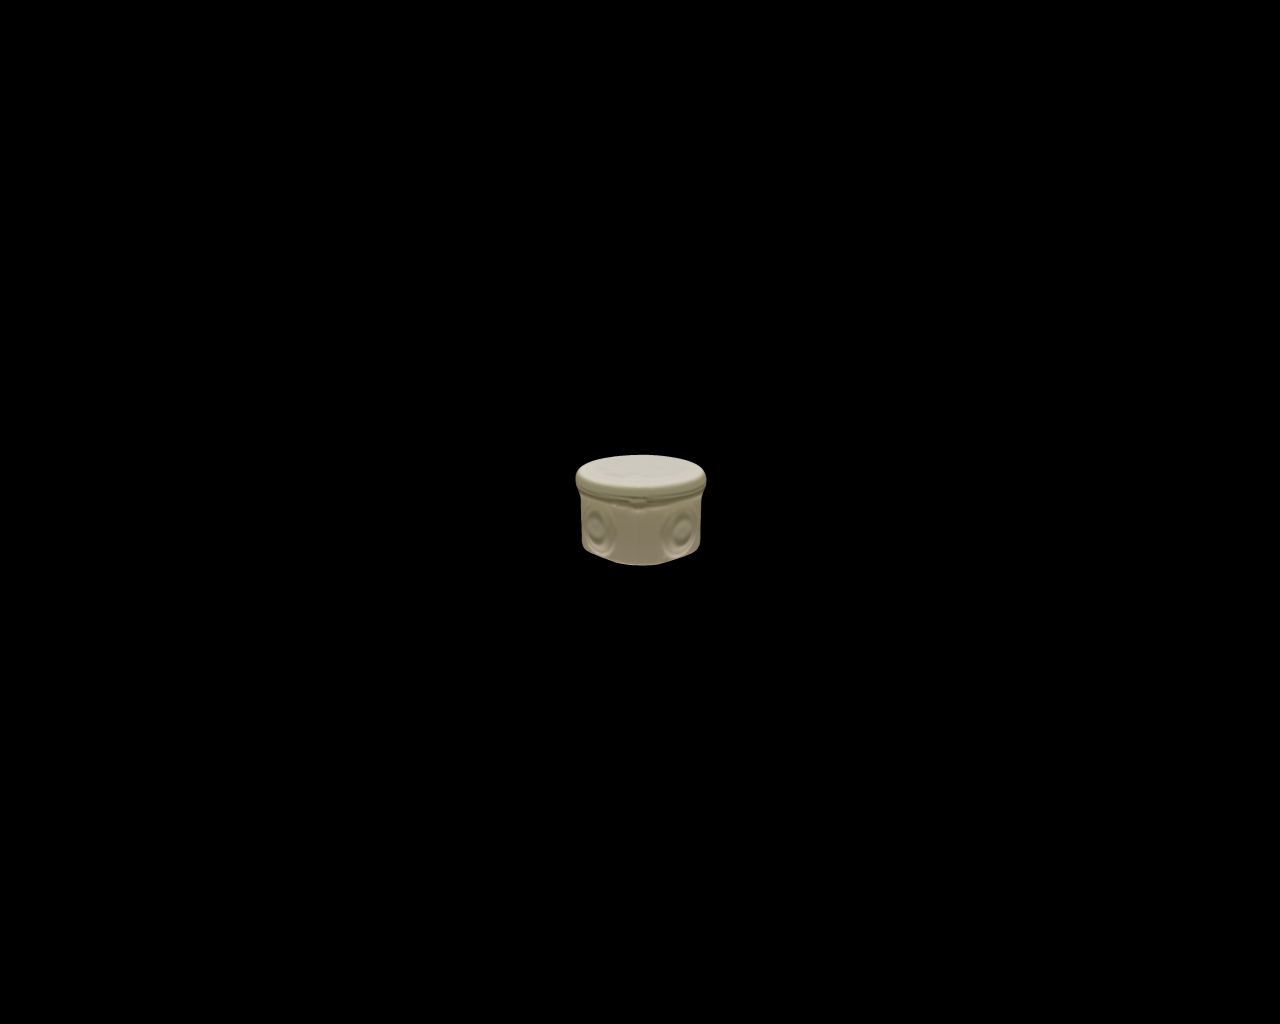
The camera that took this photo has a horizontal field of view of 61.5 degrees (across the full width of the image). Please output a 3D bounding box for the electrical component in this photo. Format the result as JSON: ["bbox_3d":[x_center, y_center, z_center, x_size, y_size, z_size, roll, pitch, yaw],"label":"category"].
[{"bbox_3d":[0.001,-0.003,0.650,0.080,0.051,0.080,0,17,0],"label":"electrical component"}]
